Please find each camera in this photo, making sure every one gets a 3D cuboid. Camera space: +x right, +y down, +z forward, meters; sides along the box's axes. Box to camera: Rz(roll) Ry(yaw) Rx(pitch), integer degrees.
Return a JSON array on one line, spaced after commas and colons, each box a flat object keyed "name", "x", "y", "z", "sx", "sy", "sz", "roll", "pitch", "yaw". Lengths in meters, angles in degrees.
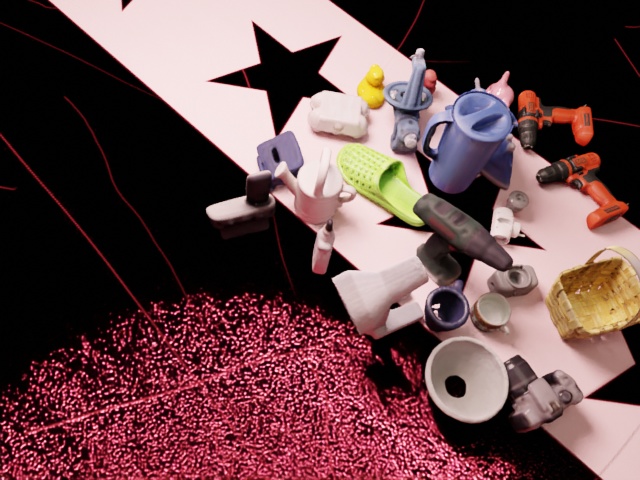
[{"name": "camera", "x": 0.426, "y": 0.290, "z": 1.136, "sx": 0.143, "sy": 0.101, "sz": 0.136, "roll": -24, "pitch": 69, "yaw": -18}]

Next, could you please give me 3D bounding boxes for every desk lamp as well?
[{"name": "desk lamp", "x": 0.120, "y": 0.112, "z": 1.122, "sx": 0.203, "sy": 0.213, "sz": 0.118, "roll": -21, "pitch": 68, "yaw": -17}]

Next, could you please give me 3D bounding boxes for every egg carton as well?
[{"name": "egg carton", "x": 0.046, "y": -0.305, "z": 1.403, "sx": 0.150, "sy": 0.069, "sz": 0.107, "roll": 8, "pitch": 63, "yaw": -3}]

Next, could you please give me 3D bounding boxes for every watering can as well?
[{"name": "watering can", "x": -0.009, "y": -0.122, "z": 1.234, "sx": 0.173, "sy": 0.194, "sz": 0.101, "roll": -6, "pitch": 64, "yaw": -10}]

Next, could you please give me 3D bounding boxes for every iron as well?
[{"name": "iron", "x": 0.413, "y": -0.261, "z": 1.388, "sx": 0.119, "sy": 0.141, "sz": 0.258, "roll": -20, "pitch": 68, "yaw": -16}]

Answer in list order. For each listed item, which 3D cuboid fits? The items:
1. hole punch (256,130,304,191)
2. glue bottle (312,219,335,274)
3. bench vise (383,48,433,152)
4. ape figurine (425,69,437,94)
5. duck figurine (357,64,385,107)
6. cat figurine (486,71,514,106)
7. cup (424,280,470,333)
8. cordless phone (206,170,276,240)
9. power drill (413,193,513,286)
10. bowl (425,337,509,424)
[{"name": "hole punch", "x": -0.093, "y": -0.183, "z": 1.311, "sx": 0.101, "sy": 0.091, "sz": 0.108, "roll": -14, "pitch": 66, "yaw": -14}, {"name": "glue bottle", "x": 0.011, "y": 0.004, "z": 1.185, "sx": 0.037, "sy": 0.173, "sz": 0.078, "roll": 8, "pitch": 63, "yaw": -3}, {"name": "bench vise", "x": 0.225, "y": -0.325, "z": 1.351, "sx": 0.121, "sy": 0.220, "sz": 0.207, "roll": -13, "pitch": 66, "yaw": -13}, {"name": "ape figurine", "x": 0.271, "y": -0.396, "z": 1.465, "sx": 0.078, "sy": 0.092, "sz": 0.076, "roll": -31, "pitch": 71, "yaw": -20}, {"name": "duck figurine", "x": 0.136, "y": -0.397, "z": 1.451, "sx": 0.077, "sy": 0.086, "sz": 0.104, "roll": 6, "pitch": 63, "yaw": -4}, {"name": "cat figurine", "x": 0.461, "y": -0.375, "z": 1.464, "sx": 0.067, "sy": 0.118, "sz": 0.128, "roll": 21, "pitch": 63, "yaw": 4}, {"name": "cup", "x": 0.258, "y": 0.143, "z": 1.191, "sx": 0.091, "sy": 0.095, "sz": 0.118, "roll": 29, "pitch": 64, "yaw": 8}, {"name": "cordless phone", "x": -0.165, "y": -0.088, "z": 1.201, "sx": 0.148, "sy": 0.185, "sz": 0.094, "roll": -19, "pitch": 67, "yaw": -16}, {"name": "power drill", "x": 0.279, "y": 0.014, "z": 1.195, "sx": 0.076, "sy": 0.208, "sz": 0.229, "roll": -39, "pitch": 74, "yaw": -22}, {"name": "bowl", "x": 0.281, "y": 0.282, "z": 1.136, "sx": 0.167, "sy": 0.075, "sz": 0.167, "roll": 3, "pitch": 63, "yaw": -6}]
